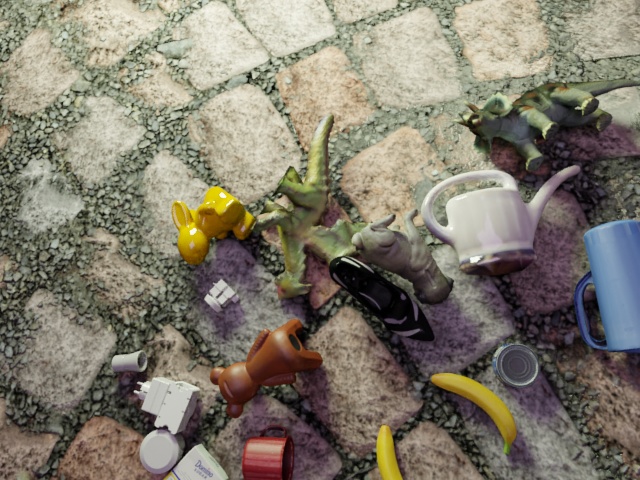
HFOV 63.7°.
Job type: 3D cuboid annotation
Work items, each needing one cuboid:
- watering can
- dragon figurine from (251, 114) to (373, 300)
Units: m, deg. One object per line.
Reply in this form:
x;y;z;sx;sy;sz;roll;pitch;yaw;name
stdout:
0.388;-0.045;1.059;0.347;0.102;0.227;-9;73;1;watering can
0.003;-0.057;1.129;0.242;0.121;0.413;34;83;-3;dragon figurine
